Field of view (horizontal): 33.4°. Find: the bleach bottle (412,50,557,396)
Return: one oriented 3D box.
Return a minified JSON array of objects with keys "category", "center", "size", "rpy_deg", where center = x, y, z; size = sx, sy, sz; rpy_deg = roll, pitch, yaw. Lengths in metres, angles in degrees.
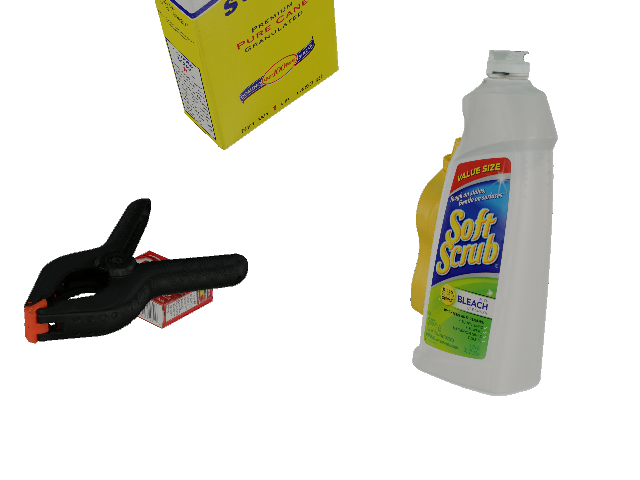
[{"category":"bleach bottle","center":[0.127,-0.016,0.806],"size":[0.067,0.251,0.103],"rpy_deg":[-7,15,-39]}]

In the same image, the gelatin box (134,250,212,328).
[{"category":"gelatin box","center":[-0.160,0.045,1.038],"size":[0.089,0.030,0.073],"rpy_deg":[22,30,30]}]

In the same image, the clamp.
[{"category":"clamp","center":[-0.152,0.021,0.791],"size":[0.171,0.039,0.120],"rpy_deg":[-21,38,-38]}]

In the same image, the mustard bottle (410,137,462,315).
[{"category":"mustard bottle","center":[0.147,-0.015,1.137],"size":[0.096,0.192,0.058],"rpy_deg":[-9,23,-25]}]

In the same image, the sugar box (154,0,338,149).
[{"category":"sugar box","center":[-0.039,-0.134,0.565],"size":[0.093,0.048,0.176],"rpy_deg":[-38,-24,-17]}]
